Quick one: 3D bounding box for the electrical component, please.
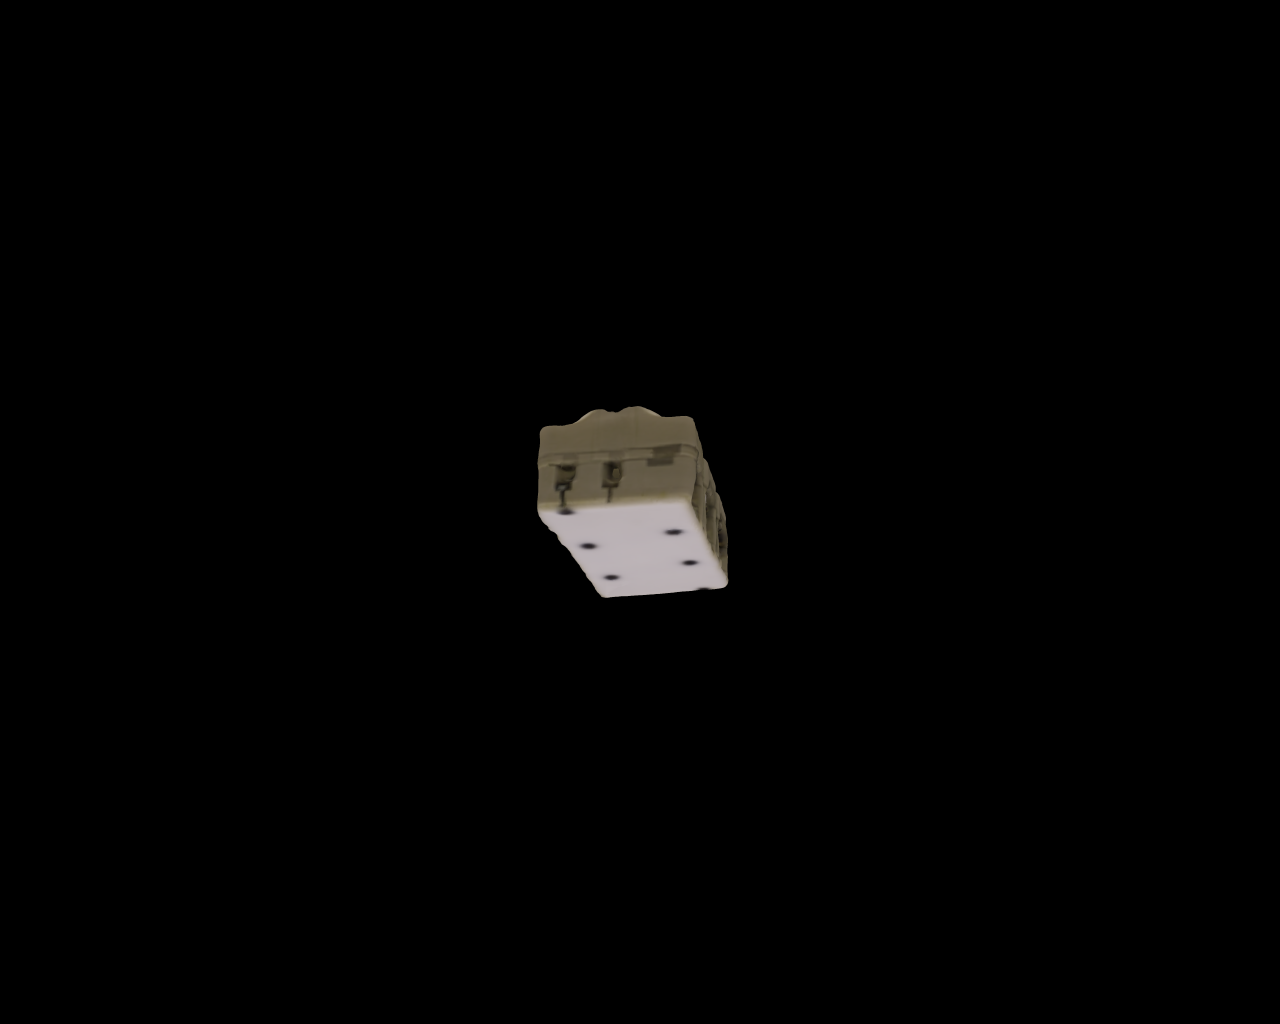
[{"bbox_3d":[0.001,-0.003,0.650,0.089,0.062,0.150,-5,-24,10],"label":"electrical component"}]
